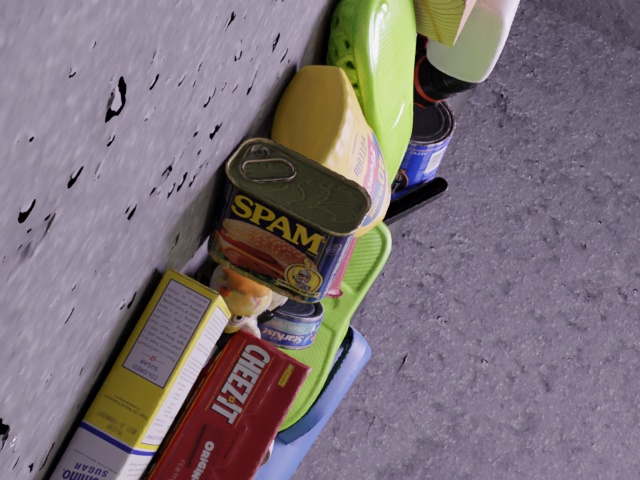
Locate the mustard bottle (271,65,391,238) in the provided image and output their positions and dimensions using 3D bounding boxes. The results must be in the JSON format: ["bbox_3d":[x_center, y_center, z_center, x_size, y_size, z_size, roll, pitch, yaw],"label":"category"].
[{"bbox_3d":[0.018,-0.054,0.862,0.191,0.058,0.096,53,44,-63],"label":"mustard bottle"}]

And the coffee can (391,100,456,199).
[{"bbox_3d":[0.109,-0.117,1.397,0.102,0.103,0.140,-59,172,-37],"label":"coffee can"}]

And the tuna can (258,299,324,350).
[{"bbox_3d":[-0.040,0.067,1.004,0.086,0.086,0.034,-45,159,-70],"label":"tuna can"}]

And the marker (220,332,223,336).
[{"bbox_3d":[-0.086,0.068,0.932,0.121,0.020,0.020,-57,171,-47],"label":"marker"}]

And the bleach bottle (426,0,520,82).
[{"bbox_3d":[0.184,-0.276,1.067,0.103,0.068,0.250,108,8,-55],"label":"bleach bottle"}]

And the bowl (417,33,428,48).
[{"bbox_3d":[0.116,-0.275,1.054,0.162,0.055,0.162,-62,173,-14],"label":"bowl"}]

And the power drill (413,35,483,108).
[{"bbox_3d":[0.146,-0.234,1.169,0.185,0.057,0.187,2,-118,61],"label":"power drill"}]

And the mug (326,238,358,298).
[{"bbox_3d":[-0.006,0.001,0.971,0.117,0.093,0.081,-130,-121,-73],"label":"mug"}]

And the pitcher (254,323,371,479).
[{"bbox_3d":[-0.045,0.196,1.266,0.242,0.145,0.149,-58,159,-24],"label":"pitcher"}]

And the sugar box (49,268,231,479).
[{"bbox_3d":[-0.122,0.110,0.712,0.176,0.048,0.093,-59,173,-11],"label":"sugar box"}]

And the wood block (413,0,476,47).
[{"bbox_3d":[0.125,-0.287,0.926,0.206,0.090,0.091,-63,174,-13],"label":"wood block"}]

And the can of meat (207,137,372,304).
[{"bbox_3d":[-0.025,-0.011,0.758,0.057,0.102,0.084,-58,173,-45],"label":"can of meat"}]

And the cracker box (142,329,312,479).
[{"bbox_3d":[-0.099,0.175,0.848,0.164,0.072,0.214,-61,-174,-25],"label":"cracker box"}]

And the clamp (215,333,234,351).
[{"bbox_3d":[-0.078,0.099,1.046,0.120,0.039,0.171,-62,180,40],"label":"clamp"}]

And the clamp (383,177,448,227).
[{"bbox_3d":[0.048,-0.024,1.351,0.210,0.036,0.164,-42,147,21],"label":"clamp"}]
